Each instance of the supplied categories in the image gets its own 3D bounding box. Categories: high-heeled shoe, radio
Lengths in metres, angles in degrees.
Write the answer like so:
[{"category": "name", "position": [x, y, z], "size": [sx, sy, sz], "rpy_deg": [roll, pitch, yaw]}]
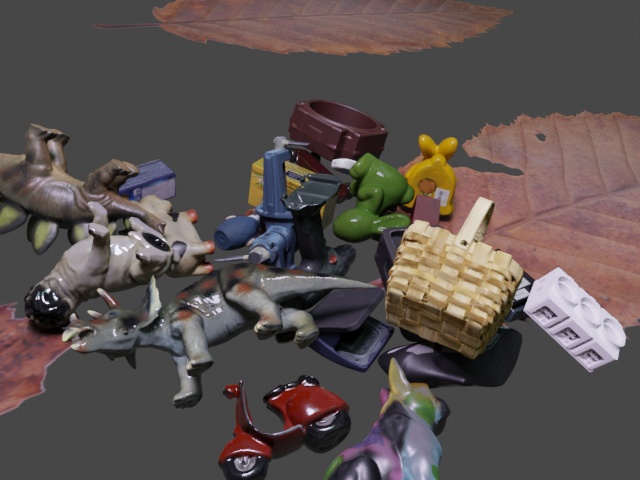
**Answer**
[{"category": "high-heeled shoe", "position": [0.211, 0.181, 0.852], "size": [0.145, 0.086, 0.248], "rpy_deg": [4, 8, 43]}, {"category": "radio", "position": [0.185, 0.071, 0.950], "size": [0.131, 0.073, 0.230], "rpy_deg": [0, 40, -12]}]

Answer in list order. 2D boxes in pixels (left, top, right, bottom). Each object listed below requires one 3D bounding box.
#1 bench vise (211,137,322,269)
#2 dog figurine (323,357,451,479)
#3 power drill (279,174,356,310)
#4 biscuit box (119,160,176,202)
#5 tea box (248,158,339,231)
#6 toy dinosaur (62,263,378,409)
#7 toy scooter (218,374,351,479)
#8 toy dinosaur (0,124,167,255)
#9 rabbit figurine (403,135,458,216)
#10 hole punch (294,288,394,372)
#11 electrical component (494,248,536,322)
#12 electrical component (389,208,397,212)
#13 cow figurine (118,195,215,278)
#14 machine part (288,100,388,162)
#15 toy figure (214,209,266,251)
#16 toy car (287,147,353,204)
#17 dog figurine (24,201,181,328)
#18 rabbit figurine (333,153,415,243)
[{"category": "bench vise", "position": [-0.073, -0.054, 0.932], "size": [0.129, 0.240, 0.223], "rpy_deg": [8, 20, 30]}, {"category": "dog figurine", "position": [0.083, 0.257, 0.684], "size": [0.192, 0.108, 0.219], "rpy_deg": [2, 36, -6]}, {"category": "power drill", "position": [-0.002, -0.003, 0.893], "size": [0.086, 0.207, 0.232], "rpy_deg": [17, 36, 23]}, {"category": "biscuit box", "position": [-0.379, -0.090, 1.030], "size": [0.203, 0.059, 0.063], "rpy_deg": [-26, 53, -37]}, {"category": "tea box", "position": [-0.054, -0.092, 1.074], "size": [0.170, 0.098, 0.068], "rpy_deg": [22, 36, 17]}, {"category": "toy dinosaur", "position": [-0.137, 0.097, 0.769], "size": [0.405, 0.131, 0.192], "rpy_deg": [-21, 54, -19]}, {"category": "toy scooter", "position": [-0.058, 0.230, 0.708], "size": [0.184, 0.075, 0.135], "rpy_deg": [-18, 47, -24]}, {"category": "toy dinosaur", "position": [-0.470, -0.089, 0.895], "size": [0.472, 0.198, 0.105], "rpy_deg": [23, 0, 7]}, {"category": "rabbit figurine", "position": [0.244, -0.151, 1.193], "size": [0.122, 0.162, 0.173], "rpy_deg": [7, 20, 14]}, {"category": "hole punch", "position": [0.045, 0.138, 0.844], "size": [0.116, 0.092, 0.142], "rpy_deg": [-3, 30, 39]}, {"category": "electrical component", "position": [0.322, 0.086, 0.976], "size": [0.115, 0.058, 0.134], "rpy_deg": [-14, 46, -25]}, {"category": "electrical component", "position": [0.123, -0.101, 1.171], "size": [0.102, 0.045, 0.078], "rpy_deg": [13, 68, 8]}, {"category": "cow figurine", "position": [-0.275, -0.009, 0.943], "size": [0.127, 0.085, 0.195], "rpy_deg": [-10, 44, -32]}, {"category": "machine part", "position": [0.044, -0.260, 1.277], "size": [0.201, 0.087, 0.201], "rpy_deg": [33, 30, 26]}, {"category": "toy figure", "position": [-0.131, -0.029, 1.014], "size": [0.058, 0.064, 0.154], "rpy_deg": [-7, 16, 43]}, {"category": "toy car", "position": [-0.007, -0.144, 1.182], "size": [0.089, 0.053, 0.202], "rpy_deg": [-4, 38, -41]}, {"category": "dog figurine", "position": [-0.328, 0.063, 0.815], "size": [0.172, 0.190, 0.121], "rpy_deg": [30, 13, -23]}, {"category": "rabbit figurine", "position": [0.100, -0.055, 1.069], "size": [0.159, 0.121, 0.170], "rpy_deg": [34, 72, 6]}]
